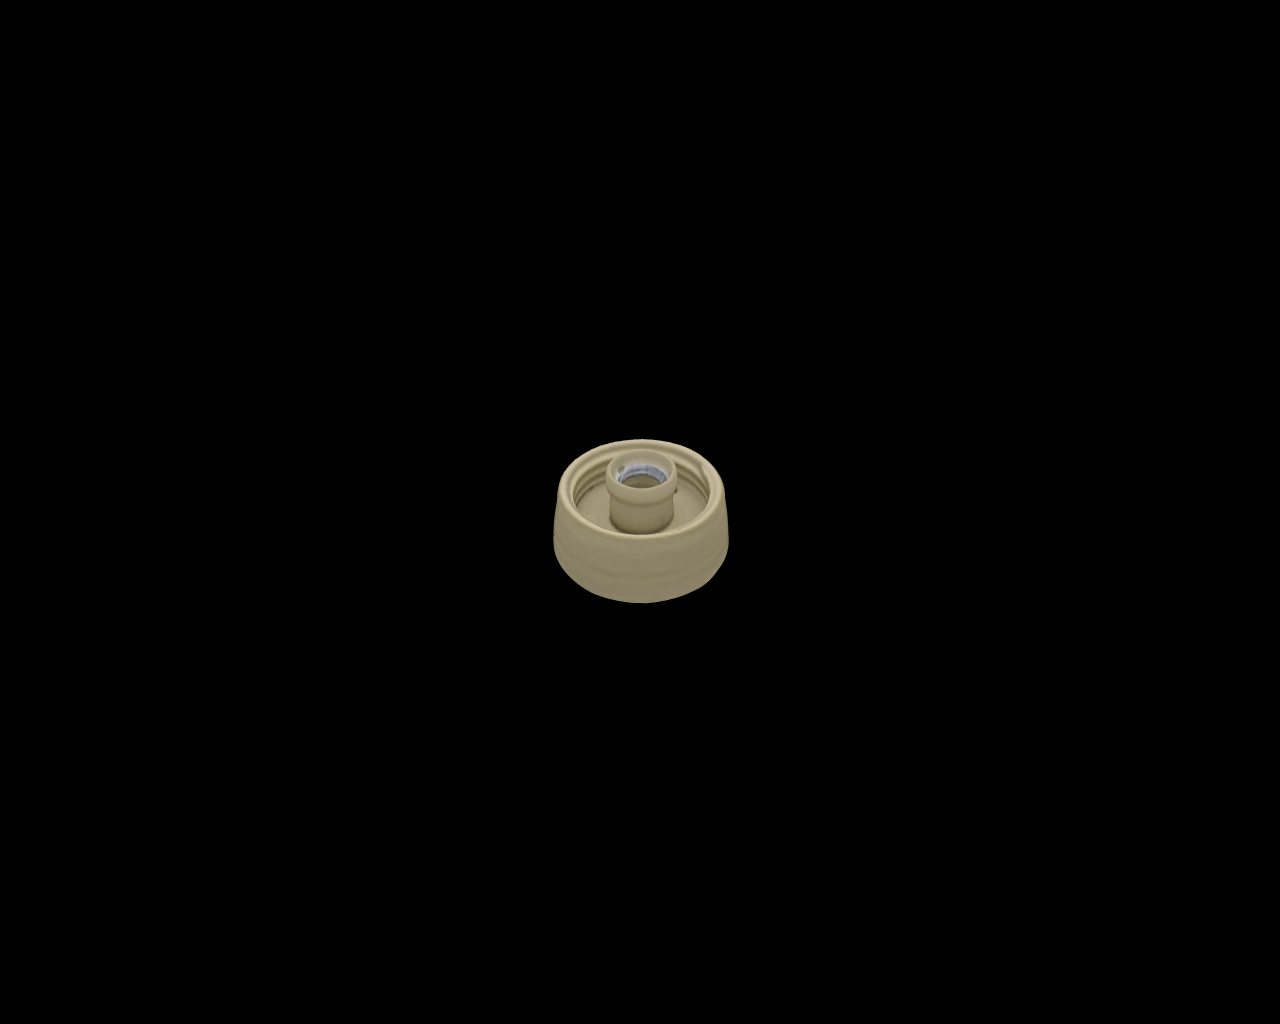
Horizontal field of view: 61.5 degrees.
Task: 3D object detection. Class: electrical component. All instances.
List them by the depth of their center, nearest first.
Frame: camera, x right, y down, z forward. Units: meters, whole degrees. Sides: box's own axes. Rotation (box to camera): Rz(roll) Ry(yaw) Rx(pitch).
[{"bbox_3d":[0.001,-0.003,0.650,0.108,0.060,0.108,0,38,0],"label":"electrical component"}]
